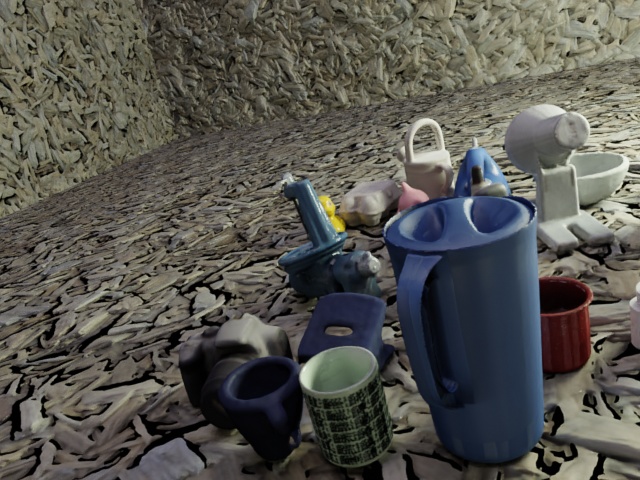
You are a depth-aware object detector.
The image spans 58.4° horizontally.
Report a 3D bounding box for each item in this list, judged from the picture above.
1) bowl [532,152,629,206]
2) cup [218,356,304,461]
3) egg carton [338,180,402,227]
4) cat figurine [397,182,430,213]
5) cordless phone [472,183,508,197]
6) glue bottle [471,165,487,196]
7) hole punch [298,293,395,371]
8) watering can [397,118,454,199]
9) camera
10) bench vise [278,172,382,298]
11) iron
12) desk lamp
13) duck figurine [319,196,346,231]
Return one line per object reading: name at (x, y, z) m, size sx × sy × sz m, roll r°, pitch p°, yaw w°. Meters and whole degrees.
bowl at (0.491, -0.108, 1.081) m, size 0.167 × 0.075 × 0.167 m, roll -12°, pitch 20°, yaw 5°
cup at (-0.049, 0.191, 0.606) m, size 0.092 × 0.095 × 0.117 m, roll -20°, pitch 21°, yaw -16°
egg carton at (0.114, -0.084, 1.272) m, size 0.107 × 0.069 × 0.151 m, roll 0°, pitch 24°, yaw 33°
cat figurine at (0.179, -0.061, 1.097) m, size 0.067 × 0.118 × 0.128 m, roll -10°, pitch 20°, yaw 10°
cordless phone at (0.198, 0.025, 0.755) m, size 0.148 × 0.185 × 0.094 m, roll -22°, pitch 22°, yaw -21°
glue bottle at (0.255, -0.033, 0.891) m, size 0.078 × 0.173 × 0.037 m, roll -8°, pitch 21°, yaw 15°
hole punch at (0.033, 0.127, 0.729) m, size 0.108 × 0.091 × 0.101 m, roll -1°, pitch 24°, yaw 31°
watering can at (0.223, -0.162, 1.227) m, size 0.172 × 0.194 × 0.101 m, roll 7°, pitch 29°, yaw 45°
camera at (-0.117, 0.163, 0.717) m, size 0.143 × 0.101 × 0.137 m, roll -9°, pitch 21°, yaw 13°
bench vise at (0.015, -0.002, 0.896) m, size 0.206 × 0.220 × 0.122 m, roll 1°, pitch 25°, yaw 35°
iron at (0.301, -0.101, 1.088) m, size 0.118 × 0.142 × 0.258 m, roll -7°, pitch 21°, yaw 17°
desk lamp at (0.399, -0.116, 0.959) m, size 0.118 × 0.214 × 0.203 m, roll -13°, pitch 20°, yaw 3°
duck figurine at (0.010, -0.055, 1.237) m, size 0.077 × 0.086 × 0.104 m, roll -17°, pitch 20°, yaw -9°
